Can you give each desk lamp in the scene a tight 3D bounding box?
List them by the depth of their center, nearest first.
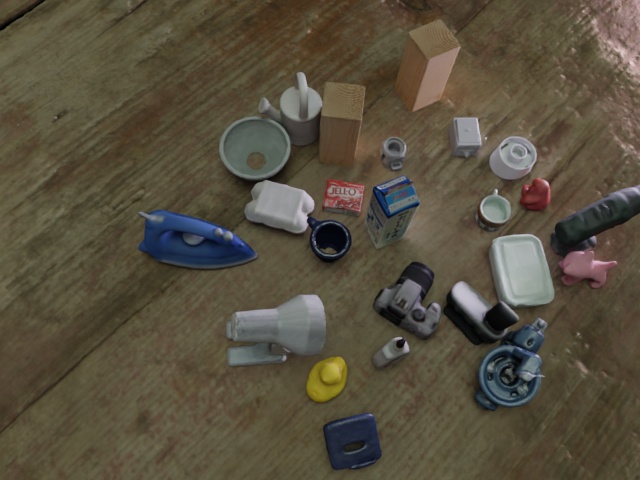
[{"bbox_3d":[-0.093,0.185,1.138,0.203,0.213,0.118,-5,69,-4],"label":"desk lamp"}]

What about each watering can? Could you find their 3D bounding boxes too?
[{"bbox_3d":[-0.052,-0.309,1.341,0.173,0.194,0.101,-26,72,-12],"label":"watering can"}]

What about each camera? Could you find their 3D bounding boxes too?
[{"bbox_3d":[0.207,0.122,1.237,0.143,0.101,0.137,31,71,9],"label":"camera"}]

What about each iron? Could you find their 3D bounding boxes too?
[{"bbox_3d":[-0.266,-0.011,1.243,0.258,0.141,0.119,10,69,1],"label":"iron"}]

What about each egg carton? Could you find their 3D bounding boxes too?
[{"bbox_3d":[-0.092,-0.075,1.315,0.150,0.069,0.107,15,69,3],"label":"egg carton"}]

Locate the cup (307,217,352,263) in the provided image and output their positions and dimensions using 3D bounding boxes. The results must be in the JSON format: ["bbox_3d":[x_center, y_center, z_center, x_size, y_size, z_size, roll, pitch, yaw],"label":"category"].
[{"bbox_3d":[0.012,0.005,1.276,0.092,0.095,0.117,-42,76,-16],"label":"cup"}]

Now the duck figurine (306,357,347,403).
[{"bbox_3d":[0.016,0.282,1.174,0.077,0.086,0.105,38,72,12],"label":"duck figurine"}]

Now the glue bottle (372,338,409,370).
[{"bbox_3d":[0.151,0.222,1.157,0.078,0.173,0.037,-28,72,-12],"label":"glue bottle"}]

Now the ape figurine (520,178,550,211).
[{"bbox_3d":[0.511,-0.113,1.347,0.078,0.092,0.076,-32,73,-14],"label":"ape figurine"}]

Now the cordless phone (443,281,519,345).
[{"bbox_3d":[0.342,0.138,1.193,0.147,0.185,0.094,43,73,13],"label":"cordless phone"}]

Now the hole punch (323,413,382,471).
[{"bbox_3d":[0.066,0.399,1.129,0.109,0.091,0.101,-13,70,-7],"label":"hole punch"}]

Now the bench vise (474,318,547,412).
[{"bbox_3d":[0.390,0.233,1.140,0.121,0.220,0.207,18,69,5],"label":"bench vise"}]

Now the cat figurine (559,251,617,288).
[{"bbox_3d":[0.590,0.059,1.271,0.128,0.118,0.067,2,69,-2],"label":"cat figurine"}]

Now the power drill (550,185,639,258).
[{"bbox_3d":[0.606,-0.038,1.261,0.230,0.208,0.075,-24,72,-11],"label":"power drill"}]

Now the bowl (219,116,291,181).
[{"bbox_3d":[-0.152,-0.205,1.360,0.167,0.075,0.167,1,69,-2],"label":"bowl"}]
